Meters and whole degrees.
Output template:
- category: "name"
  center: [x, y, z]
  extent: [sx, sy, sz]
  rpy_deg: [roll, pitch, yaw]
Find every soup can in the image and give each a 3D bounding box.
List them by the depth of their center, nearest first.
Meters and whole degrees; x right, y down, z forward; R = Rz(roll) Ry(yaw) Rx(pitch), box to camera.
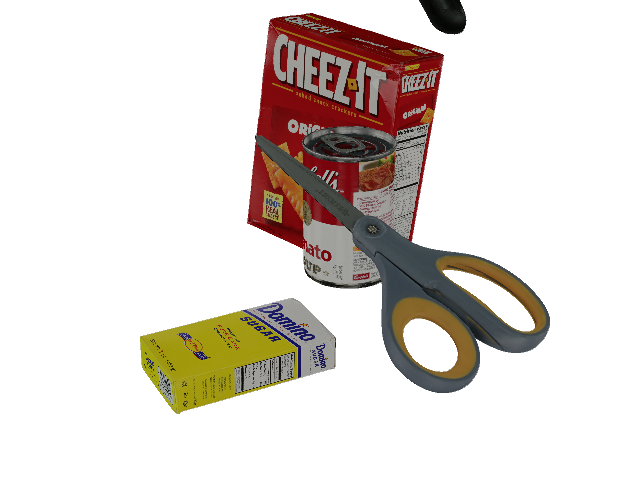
- category: "soup can"
  center: [0.021, -0.025, 0.777]
  extent: [0.068, 0.102, 0.068]
  rpy_deg: [0, 25, 0]

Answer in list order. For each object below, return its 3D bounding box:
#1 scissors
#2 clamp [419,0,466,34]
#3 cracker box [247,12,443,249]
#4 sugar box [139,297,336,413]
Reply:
- category: "scissors"
  center: [0.024, 0.013, 0.572]
  extent: [0.202, 0.016, 0.096]
  rpy_deg: [28, 52, 16]
- category: "clamp"
  center: [0.043, -0.244, 0.724]
  extent: [0.209, 0.164, 0.036]
  rpy_deg: [25, -22, -15]
- category: "cracker box"
  center: [0.017, -0.091, 1.018]
  extent: [0.164, 0.214, 0.071]
  rpy_deg: [25, 30, 34]
- category: "sugar box"
  center: [-0.082, 0.112, 1.071]
  extent: [0.176, 0.048, 0.093]
  rpy_deg: [-16, 32, -25]
